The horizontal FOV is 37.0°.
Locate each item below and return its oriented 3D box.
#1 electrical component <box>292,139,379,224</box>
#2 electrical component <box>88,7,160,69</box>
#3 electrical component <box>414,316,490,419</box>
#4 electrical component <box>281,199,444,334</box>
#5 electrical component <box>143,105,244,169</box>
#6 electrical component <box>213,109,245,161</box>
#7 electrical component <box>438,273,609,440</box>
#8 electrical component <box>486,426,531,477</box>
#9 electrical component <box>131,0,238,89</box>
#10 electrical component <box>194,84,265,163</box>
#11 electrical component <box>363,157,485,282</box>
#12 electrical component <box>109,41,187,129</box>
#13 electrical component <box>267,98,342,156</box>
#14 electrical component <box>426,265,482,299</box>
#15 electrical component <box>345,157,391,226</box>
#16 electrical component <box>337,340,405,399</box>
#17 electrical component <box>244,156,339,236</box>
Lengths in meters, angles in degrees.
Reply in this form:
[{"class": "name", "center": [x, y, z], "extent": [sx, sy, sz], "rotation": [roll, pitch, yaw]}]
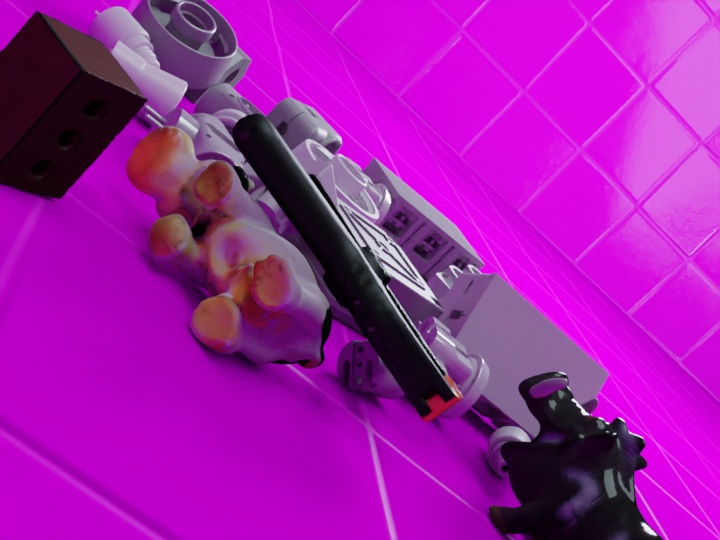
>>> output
[{"class": "electrical component", "center": [-0.029, -0.073, 0.996], "extent": [0.108, 0.060, 0.108], "rotation": [45, 14, -14]}, {"class": "electrical component", "center": [-0.190, -0.181, 0.885], "extent": [0.078, 0.040, 0.040], "rotation": [48, 12, 16]}, {"class": "electrical component", "center": [0.061, 0.077, 0.818], "extent": [0.057, 0.058, 0.078], "rotation": [39, 13, -14]}, {"class": "electrical component", "center": [0.000, 0.000, 0.873], "extent": [0.109, 0.056, 0.108], "rotation": [34, 16, -43]}, {"class": "electrical component", "center": [-0.127, -0.092, 0.788], "extent": [0.079, 0.043, 0.077], "rotation": [39, 14, -29]}, {"class": "electrical component", "center": [-0.111, -0.110, 0.897], "extent": [0.045, 0.045, 0.055], "rotation": [43, 12, -11]}, {"class": "electrical component", "center": [0.127, 0.081, 0.922], "extent": [0.150, 0.089, 0.062], "rotation": [40, -16, -22]}, {"class": "electrical component", "center": [0.114, 0.143, 0.828], "extent": [0.035, 0.035, 0.061], "rotation": [45, 14, 2]}, {"class": "electrical component", "center": [-0.161, -0.202, 0.952], "extent": [0.099, 0.064, 0.099], "rotation": [28, 36, -23]}, {"class": "electrical component", "center": [-0.103, -0.125, 0.979], "extent": [0.077, 0.044, 0.079], "rotation": [47, 12, 12]}, {"class": "electrical component", "center": [0.056, -0.043, 1.191], "extent": [0.150, 0.061, 0.089], "rotation": [36, 15, -35]}, {"class": "electrical component", "center": [-0.172, -0.145, 0.826], "extent": [0.065, 0.044, 0.044], "rotation": [35, 15, -21]}, {"class": "electrical component", "center": [-0.061, -0.138, 1.139], "extent": [0.059, 0.053, 0.095], "rotation": [48, 12, 13]}, {"class": "electrical component", "center": [0.115, 0.054, 1.065], "extent": [0.105, 0.060, 0.186], "rotation": [47, 12, 11]}, {"class": "electrical component", "center": [-0.006, -0.074, 1.100], "extent": [0.057, 0.058, 0.078], "rotation": [35, 15, -29]}, {"class": "electrical component", "center": [0.011, 0.066, 0.731], "extent": [0.046, 0.040, 0.040], "rotation": [17, 30, -55]}, {"class": "electrical component", "center": [-0.065, -0.048, 0.811], "extent": [0.066, 0.076, 0.047], "rotation": [16, -47, 28]}]
